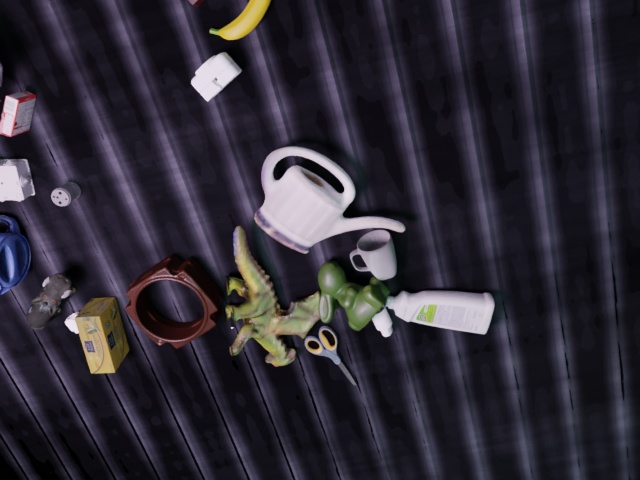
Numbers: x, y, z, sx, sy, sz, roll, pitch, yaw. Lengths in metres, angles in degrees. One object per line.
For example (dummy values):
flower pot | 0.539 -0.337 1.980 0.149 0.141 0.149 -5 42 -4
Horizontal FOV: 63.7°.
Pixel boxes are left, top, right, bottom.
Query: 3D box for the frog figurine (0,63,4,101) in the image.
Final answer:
frog figurine | -0.698 -0.362 1.017 0.138 0.124 0.157 19 110 9

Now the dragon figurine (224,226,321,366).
dragon figurine | -0.111 0.158 1.277 0.243 0.124 0.403 1 115 -17

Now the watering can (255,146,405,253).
watering can | 0.004 -0.059 1.163 0.346 0.106 0.221 36 110 -11
